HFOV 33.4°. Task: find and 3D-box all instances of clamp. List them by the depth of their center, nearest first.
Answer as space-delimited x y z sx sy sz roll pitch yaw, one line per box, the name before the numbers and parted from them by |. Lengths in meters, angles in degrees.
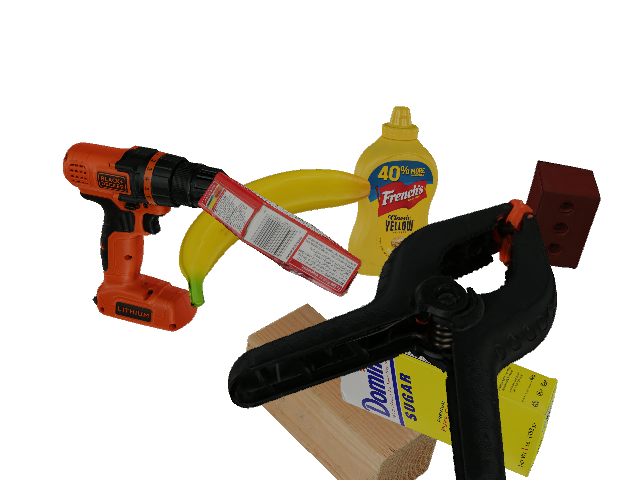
clamp | 0.058 0.044 0.455 0.120 0.039 0.171 36 54 23

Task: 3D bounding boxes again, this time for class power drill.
power drill | -0.168 -0.004 1.078 0.185 0.188 0.057 12 29 22

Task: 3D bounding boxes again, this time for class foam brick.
foam brick | 0.214 -0.023 0.962 0.053 0.078 0.051 9 33 -1

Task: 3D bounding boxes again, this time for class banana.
banana | -0.049 -0.018 0.900 0.197 0.069 0.037 -34 -7 -24

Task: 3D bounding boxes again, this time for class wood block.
wood block | 0.019 0.173 1.136 0.090 0.090 0.206 -27 52 -33

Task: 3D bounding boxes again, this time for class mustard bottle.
mustard bottle | 0.085 -0.057 1.215 0.096 0.192 0.058 -1 17 -14

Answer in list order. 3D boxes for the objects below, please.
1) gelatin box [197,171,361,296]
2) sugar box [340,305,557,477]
gelatin box | -0.026 -0.004 0.686 0.089 0.030 0.073 31 3 -34
sugar box | 0.104 0.127 0.899 0.176 0.093 0.048 18 46 16
